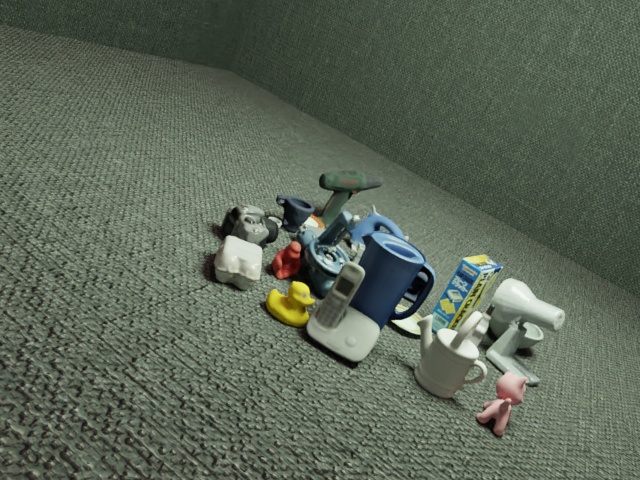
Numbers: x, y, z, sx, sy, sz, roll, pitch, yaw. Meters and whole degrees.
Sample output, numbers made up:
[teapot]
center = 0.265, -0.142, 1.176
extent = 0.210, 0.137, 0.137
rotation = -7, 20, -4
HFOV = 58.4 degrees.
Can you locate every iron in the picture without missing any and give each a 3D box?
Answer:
[iron]
center = 0.209, 0.009, 1.778
extent = 0.119, 0.141, 0.257
rotation = 2, 30, -47

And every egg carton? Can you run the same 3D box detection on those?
[egg carton]
center = -0.186, 0.049, 1.307
extent = 0.107, 0.069, 0.150
rotation = 21, 20, -13

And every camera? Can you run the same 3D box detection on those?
[camera]
center = -0.165, -0.029, 1.480
extent = 0.137, 0.101, 0.142
rotation = 8, 26, -40

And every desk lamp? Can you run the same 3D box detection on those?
[desk lamp]
center = 0.524, 0.234, 1.492
extent = 0.118, 0.213, 0.202
rotation = 7, 27, -41

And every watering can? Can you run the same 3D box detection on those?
[watering can]
center = 0.283, 0.232, 1.236
extent = 0.173, 0.194, 0.101
rotation = 27, 20, 4

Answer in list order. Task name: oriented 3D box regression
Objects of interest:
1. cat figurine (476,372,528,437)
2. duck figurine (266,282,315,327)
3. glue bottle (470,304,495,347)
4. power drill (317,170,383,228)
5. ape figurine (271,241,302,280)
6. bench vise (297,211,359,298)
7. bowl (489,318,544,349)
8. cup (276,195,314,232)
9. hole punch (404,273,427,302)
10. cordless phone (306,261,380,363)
[cat figurine]
center = 0.399, 0.338, 1.224
extent = 0.067, 0.117, 0.128
rotation = 32, 21, 18
[duck figurine]
center = -0.060, 0.129, 1.238
extent = 0.104, 0.086, 0.078
rotation = 28, 20, 7
[glue bottle]
center = 0.377, 0.228, 1.389
extent = 0.037, 0.173, 0.078
rotation = 28, 20, 7
[power drill]
center = 0.081, -0.138, 1.889
extent = 0.230, 0.208, 0.075
rotation = 10, 25, -37
[ape figurine]
center = -0.077, 0.046, 1.415
extent = 0.078, 0.092, 0.076
rotation = 18, 21, -21
[bench vise]
center = 0.006, 0.006, 1.426
extent = 0.206, 0.219, 0.122
rotation = 37, 23, 28
[bowl]
center = 0.553, 0.263, 1.658
extent = 0.167, 0.074, 0.167
rotation = 23, 20, -9
[cup]
center = -0.087, -0.077, 1.703
extent = 0.118, 0.095, 0.091
rotation = 22, 20, -11
[hole punch]
center = 0.257, 0.110, 1.657
extent = 0.108, 0.091, 0.101
rotation = 28, 20, 8
[cordless phone]
center = 0.067, 0.149, 1.194
extent = 0.147, 0.185, 0.094
rotation = 29, 20, 9
